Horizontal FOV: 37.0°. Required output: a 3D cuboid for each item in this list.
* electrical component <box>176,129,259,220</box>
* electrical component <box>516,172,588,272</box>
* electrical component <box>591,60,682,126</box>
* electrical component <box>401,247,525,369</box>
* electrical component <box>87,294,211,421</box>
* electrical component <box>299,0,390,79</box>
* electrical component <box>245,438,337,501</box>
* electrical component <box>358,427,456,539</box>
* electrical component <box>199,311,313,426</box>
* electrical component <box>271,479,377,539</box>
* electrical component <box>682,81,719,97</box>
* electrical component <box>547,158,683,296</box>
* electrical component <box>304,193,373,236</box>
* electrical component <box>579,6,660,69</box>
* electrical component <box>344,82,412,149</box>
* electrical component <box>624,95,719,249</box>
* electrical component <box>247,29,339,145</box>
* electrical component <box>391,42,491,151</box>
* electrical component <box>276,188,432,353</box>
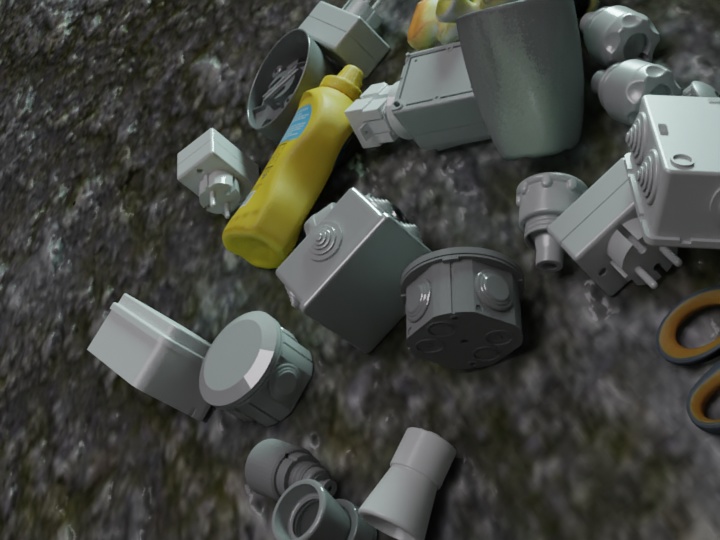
[{"bbox_3d":[-0.131,-0.078,0.995,0.047,0.066,0.076,-33,40,22],"label":"electrical component"},{"bbox_3d":[0.125,-0.030,0.705,0.048,0.048,0.062,-15,56,38],"label":"electrical component"},{"bbox_3d":[0.181,-0.120,0.723,0.043,0.043,0.062,-51,34,-1],"label":"electrical component"},{"bbox_3d":[0.066,0.024,0.691,0.080,0.080,0.051,-23,50,32],"label":"electrical component"},{"bbox_3d":[-0.165,0.071,0.895,0.113,0.078,0.057,22,80,52],"label":"electrical component"},{"bbox_3d":[-0.004,-0.231,1.009,0.075,0.047,0.083,-51,37,0],"label":"electrical component"},{"bbox_3d":[-0.045,0.141,0.739,0.078,0.040,0.040,7,64,48],"label":"electrical component"},{"bbox_3d":[0.032,0.131,0.667,0.044,0.044,0.065,3,56,47],"label":"electrical component"},{"bbox_3d":[-0.080,0.076,0.823,0.080,0.051,0.080,-27,42,28],"label":"electrical component"},{"bbox_3d":[-0.022,0.164,0.683,0.045,0.055,0.045,-28,42,28],"label":"electrical component"},{"bbox_3d":[0.202,-0.083,0.669,0.062,0.048,0.048,-39,37,26],"label":"electrical component"},{"bbox_3d":[0.165,-0.016,0.648,0.066,0.047,0.076,-44,37,9],"label":"electrical component"},{"bbox_3d":[-0.013,-0.040,0.867,0.061,0.035,0.035,-34,39,18],"label":"electrical component"},{"bbox_3d":[0.180,-0.167,0.764,0.043,0.043,0.062,-46,35,6],"label":"electrical component"},{"bbox_3d":[0.026,-0.130,0.889,0.055,0.048,0.066,-2,37,44],"label":"electrical component"},{"bbox_3d":[0.200,-0.056,0.596,0.100,0.048,0.099,3,38,2],"label":"electrical component"},{"bbox_3d":[-0.064,-0.166,1.002,0.099,0.064,0.099,-27,43,28],"label":"electrical component"},{"bbox_3d":[0.083,-0.135,0.829,0.096,0.061,0.061,-7,54,34],"label":"electrical component"},{"bbox_3d":[0.000,0.000,0.766,0.099,0.100,0.048,-48,49,4],"label":"electrical component"}]
